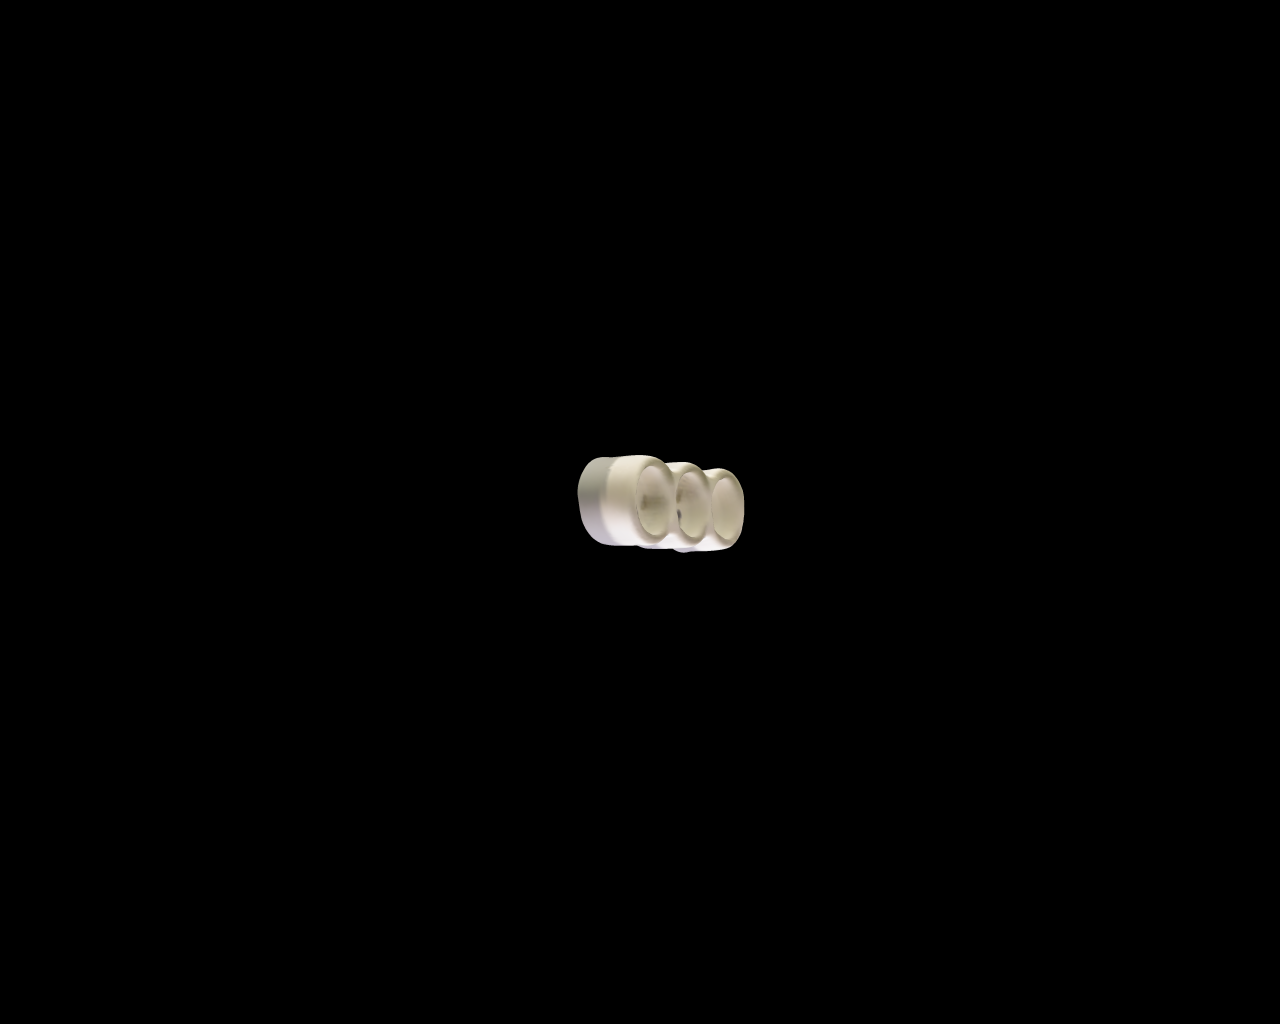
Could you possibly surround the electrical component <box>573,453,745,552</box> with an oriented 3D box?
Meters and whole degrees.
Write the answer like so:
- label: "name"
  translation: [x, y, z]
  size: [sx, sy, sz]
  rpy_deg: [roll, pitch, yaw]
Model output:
- label: "electrical component"
  translation: [0.001, -0.003, 0.650]
  size: [0.074, 0.052, 0.138]
  rpy_deg: [-3, -5, 32]
